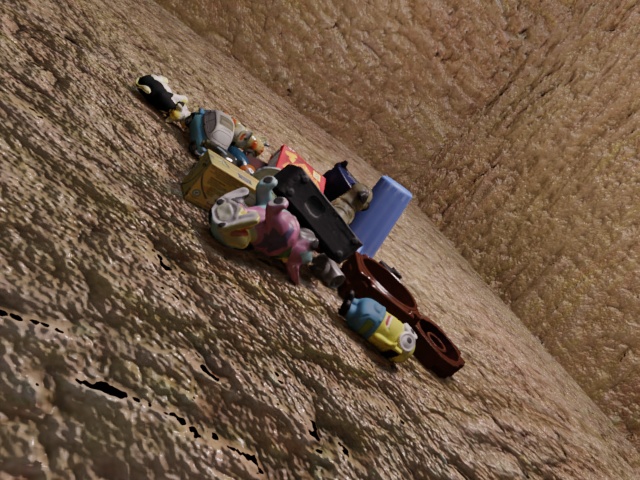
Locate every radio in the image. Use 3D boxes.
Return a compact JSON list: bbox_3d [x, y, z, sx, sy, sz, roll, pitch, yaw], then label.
[{"bbox_3d":[-0.011,-0.056,1.161,0.229,0.073,0.131,49,-6,-16],"label":"radio"}]

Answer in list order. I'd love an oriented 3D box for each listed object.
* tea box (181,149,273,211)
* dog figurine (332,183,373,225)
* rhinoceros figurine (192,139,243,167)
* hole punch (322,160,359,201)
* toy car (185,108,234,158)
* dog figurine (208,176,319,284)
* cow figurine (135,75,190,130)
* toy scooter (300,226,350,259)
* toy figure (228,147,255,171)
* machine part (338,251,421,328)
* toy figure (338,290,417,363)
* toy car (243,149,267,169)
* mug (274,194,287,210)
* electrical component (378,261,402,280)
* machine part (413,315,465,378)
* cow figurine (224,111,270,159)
[{"bbox_3d":[-0.186,-0.096,1.103,0.169,0.098,0.068,33,17,-34],"label":"tea box"},{"bbox_3d":[0.058,-0.072,1.454,0.121,0.190,0.172,39,17,-11],"label":"dog figurine"},{"bbox_3d":[-0.223,-0.172,1.201,0.112,0.073,0.190,18,1,-13],"label":"rhinoceros figurine"},{"bbox_3d":[0.048,-0.147,1.572,0.115,0.142,0.092,46,29,-13],"label":"hole punch"},{"bbox_3d":[-0.262,-0.264,1.317,0.109,0.103,0.162,30,37,-39],"label":"toy car"},{"bbox_3d":[-0.102,0.002,1.050,0.109,0.191,0.218,53,-16,46],"label":"dog figurine"},{"bbox_3d":[-0.388,-0.349,1.356,0.167,0.068,0.098,44,15,10],"label":"cow figurine"},{"bbox_3d":[-0.003,-0.004,1.336,0.184,0.075,0.135,34,-5,8],"label":"toy scooter"},{"bbox_3d":[-0.195,-0.178,1.374,0.064,0.057,0.155,-12,50,-32],"label":"toy figure"},{"bbox_3d":[0.142,0.130,1.304,0.201,0.087,0.201,39,15,-14],"label":"machine part"},{"bbox_3d":[0.120,0.181,1.119,0.180,0.082,0.089,33,-26,0],"label":"toy figure"},{"bbox_3d":[-0.155,-0.188,1.513,0.202,0.053,0.089,17,44,-59],"label":"toy car"},{"bbox_3d":[-0.106,-0.047,1.215,0.109,0.081,0.107,37,26,-36],"label":"mug"},{"bbox_3d":[0.163,0.096,1.468,0.119,0.075,0.048,30,18,-49],"label":"electrical component"},{"bbox_3d":[0.277,0.262,1.328,0.179,0.056,0.179,38,17,-14],"label":"machine part"},{"bbox_3d":[-0.227,-0.293,1.541,0.127,0.085,0.195,32,5,-35],"label":"cow figurine"}]
